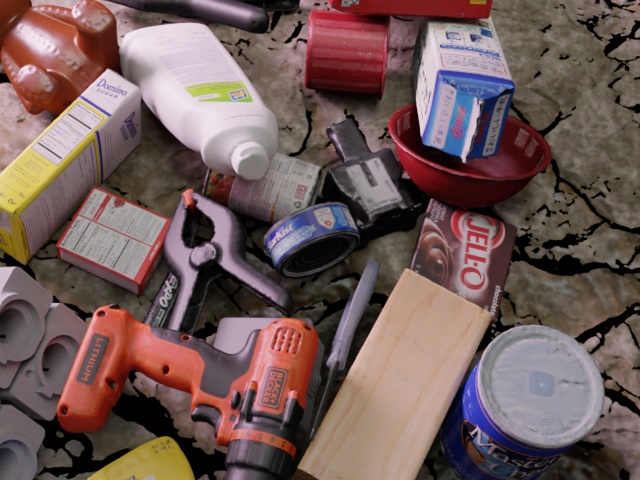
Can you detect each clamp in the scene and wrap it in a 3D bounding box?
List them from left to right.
[{"bbox_3d":[-0.126,-0.253,1.117,0.210,0.036,0.164,12,21,14],"label":"clamp"},{"bbox_3d":[-0.105,0.030,0.953,0.120,0.039,0.171,-27,50,-5],"label":"clamp"}]

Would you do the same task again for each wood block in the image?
[{"bbox_3d":[0.060,0.142,0.918,0.090,0.091,0.206,28,61,6],"label":"wood block"}]

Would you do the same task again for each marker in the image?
[{"bbox_3d":[-0.140,0.049,0.981,0.020,0.020,0.121,21,61,4],"label":"marker"}]

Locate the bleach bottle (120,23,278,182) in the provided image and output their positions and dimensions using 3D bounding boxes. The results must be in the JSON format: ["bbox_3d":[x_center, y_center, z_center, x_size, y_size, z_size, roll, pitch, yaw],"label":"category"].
[{"bbox_3d":[-0.109,-0.125,0.992,0.102,0.068,0.251,-13,36,-17],"label":"bleach bottle"}]

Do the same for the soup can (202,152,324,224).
[{"bbox_3d":[-0.054,-0.053,1.020,0.102,0.068,0.068,18,61,1],"label":"soup can"}]

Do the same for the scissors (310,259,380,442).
[{"bbox_3d":[0.023,0.082,0.904,0.016,0.096,0.201,22,21,0],"label":"scissors"}]

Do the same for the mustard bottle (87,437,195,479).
[{"bbox_3d":[-0.111,0.259,0.847,0.096,0.058,0.192,-29,69,-19],"label":"mustard bottle"}]

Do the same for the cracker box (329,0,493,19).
[{"bbox_3d":[0.079,-0.299,1.122,0.164,0.072,0.214,1,30,-9],"label":"cracker box"}]

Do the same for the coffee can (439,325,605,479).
[{"bbox_3d":[0.166,0.146,0.901,0.102,0.140,0.103,3,61,-6],"label":"coffee can"}]

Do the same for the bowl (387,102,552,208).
[{"bbox_3d":[0.142,-0.078,1.049,0.162,0.055,0.162,7,32,-4],"label":"bowl"}]

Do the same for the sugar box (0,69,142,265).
[{"bbox_3d":[-0.235,-0.069,0.989,0.048,0.093,0.176,31,61,8],"label":"sugar box"}]

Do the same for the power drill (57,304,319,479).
[{"bbox_3d":[-0.106,0.135,0.845,0.188,0.057,0.184,12,62,8],"label":"power drill"}]

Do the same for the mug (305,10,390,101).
[{"bbox_3d":[0.027,-0.202,1.107,0.081,0.093,0.117,4,44,-1],"label":"mug"}]

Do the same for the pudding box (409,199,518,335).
[{"bbox_3d":[0.133,0.024,1.021,0.090,0.039,0.113,18,60,2],"label":"pudding box"}]

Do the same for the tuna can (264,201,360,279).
[{"bbox_3d":[-0.006,0.001,0.988,0.086,0.086,0.034,-17,67,-17],"label":"tuna can"}]

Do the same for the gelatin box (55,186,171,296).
[{"bbox_3d":[-0.190,0.000,0.994,0.089,0.030,0.073,23,62,4],"label":"gelatin box"}]
